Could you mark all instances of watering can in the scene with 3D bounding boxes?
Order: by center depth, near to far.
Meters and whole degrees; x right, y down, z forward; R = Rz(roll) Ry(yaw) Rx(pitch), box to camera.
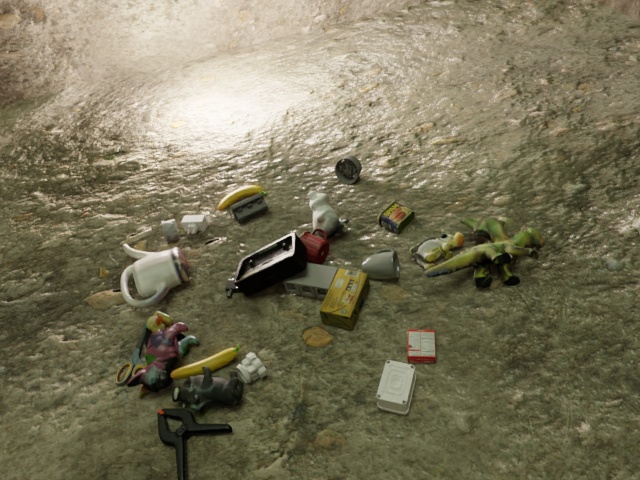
[{"bbox_3d":[-0.559,0.087,1.725,0.225,0.101,0.355,-20,42,-10],"label":"watering can"}]

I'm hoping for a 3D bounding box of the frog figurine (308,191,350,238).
[{"bbox_3d":[0.005,-0.088,1.745,0.159,0.138,0.122,43,96,-8],"label":"frog figurine"}]

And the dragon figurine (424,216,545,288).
[{"bbox_3d":[0.492,0.017,1.551,0.410,0.119,0.248,-1,37,-4],"label":"dragon figurine"}]
